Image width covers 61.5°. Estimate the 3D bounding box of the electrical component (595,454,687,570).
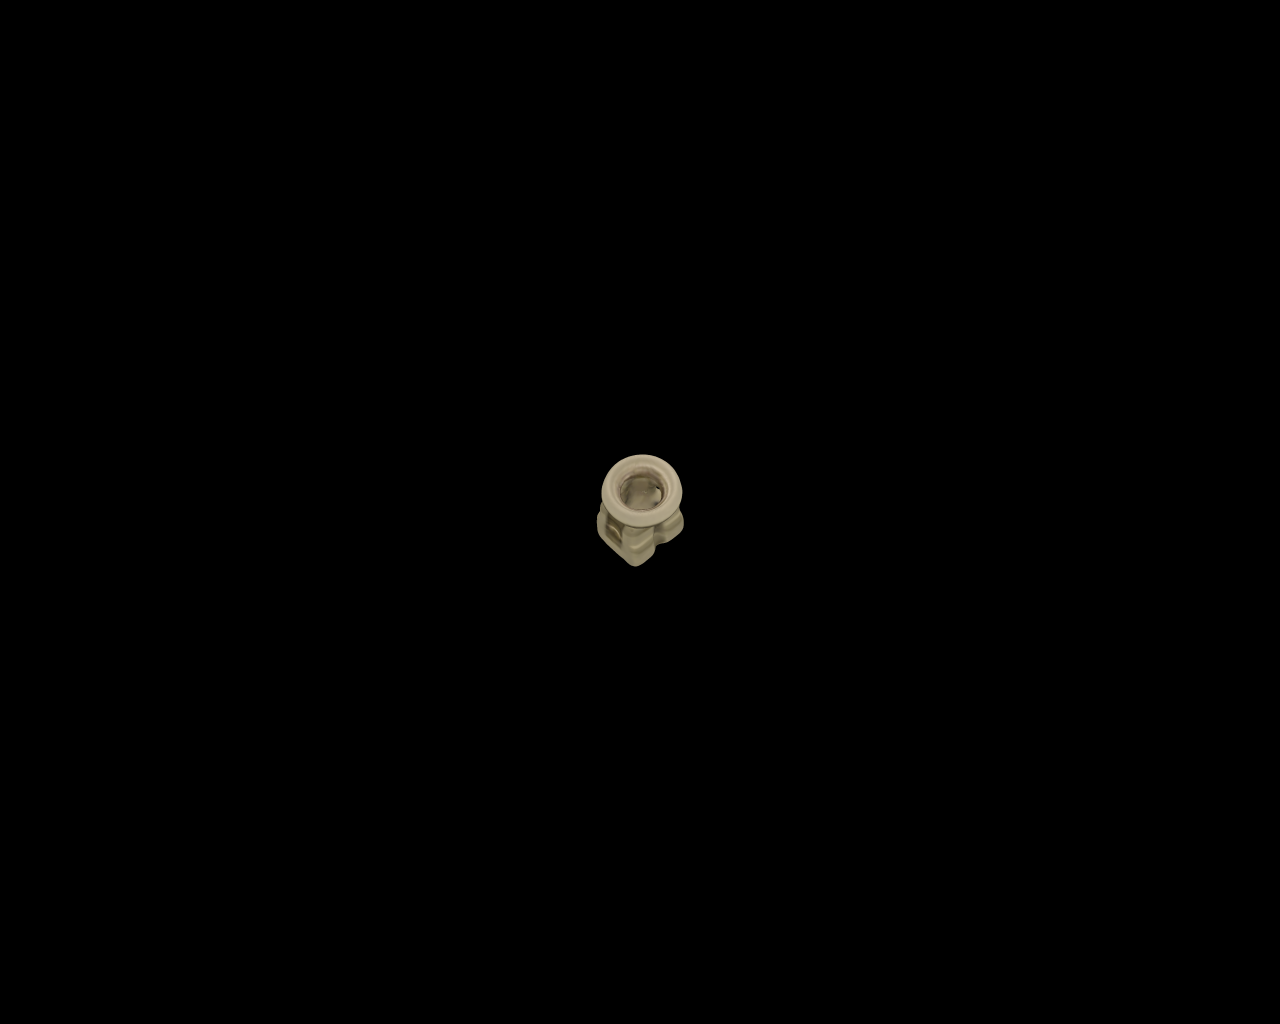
[{"bbox_3d":[0.001,-0.003,0.650,0.066,0.048,0.055,-39,-24,-22],"label":"electrical component"}]
